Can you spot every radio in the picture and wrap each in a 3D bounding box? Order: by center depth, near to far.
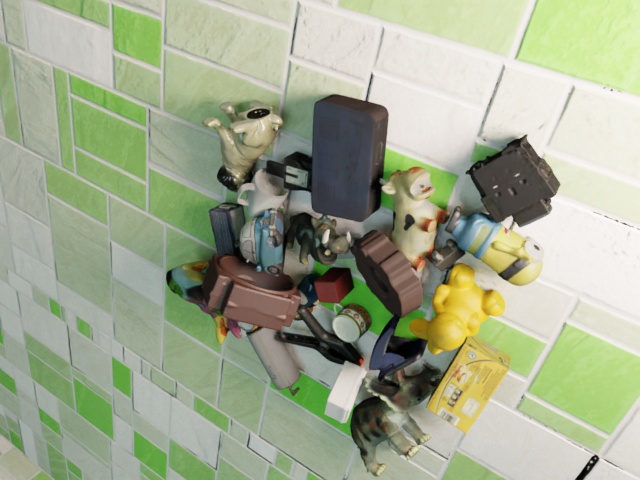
[{"bbox_3d":[0.055,-0.154,1.037,0.131,0.073,0.229,17,123,25],"label":"radio"}]

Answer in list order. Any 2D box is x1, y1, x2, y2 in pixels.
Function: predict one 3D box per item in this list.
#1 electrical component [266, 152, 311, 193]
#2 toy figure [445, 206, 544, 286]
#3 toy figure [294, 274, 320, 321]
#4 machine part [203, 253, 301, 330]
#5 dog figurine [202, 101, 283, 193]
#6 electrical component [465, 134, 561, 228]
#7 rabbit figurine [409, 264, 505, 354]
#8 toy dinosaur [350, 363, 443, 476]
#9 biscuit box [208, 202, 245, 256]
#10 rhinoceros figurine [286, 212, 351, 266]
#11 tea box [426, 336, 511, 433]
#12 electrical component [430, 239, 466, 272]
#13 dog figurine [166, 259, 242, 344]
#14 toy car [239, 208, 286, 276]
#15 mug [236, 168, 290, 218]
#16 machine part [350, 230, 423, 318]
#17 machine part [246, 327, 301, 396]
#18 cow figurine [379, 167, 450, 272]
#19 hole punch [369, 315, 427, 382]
[{"bbox_3d":[-0.052,-0.142,1.127,0.119,0.048,0.074,17,121,27],"label":"electrical component"},{"bbox_3d":[0.307,0.009,0.948,0.180,0.082,0.089,29,137,13],"label":"toy figure"},{"bbox_3d":[-0.039,0.142,1.261,0.154,0.058,0.064,-62,36,39],"label":"toy figure"},{"bbox_3d":[-0.153,0.110,1.202,0.201,0.201,0.087,16,104,-20],"label":"machine part"},{"bbox_3d":[-0.147,-0.186,1.150,0.173,0.121,0.190,15,135,30],"label":"dog figurine"},{"bbox_3d":[0.328,-0.091,0.897,0.115,0.058,0.134,-34,92,42],"label":"electrical component"},{"bbox_3d":[0.240,0.144,1.002,0.122,0.173,0.162,48,126,-1],"label":"rabbit figurine"},{"bbox_3d":[0.138,0.427,1.257,0.192,0.131,0.404,54,137,18],"label":"toy dinosaur"},{"bbox_3d":[-0.213,0.013,1.306,0.063,0.059,0.202,9,117,29],"label":"biscuit box"},{"bbox_3d":[-0.002,-0.003,1.116,0.190,0.073,0.112,32,109,57],"label":"rhinoceros figurine"},{"bbox_3d":[0.296,0.285,1.076,0.098,0.068,0.169,32,110,15],"label":"tea box"},{"bbox_3d":[0.243,0.029,1.010,0.063,0.094,0.021,-39,55,13],"label":"electrical component"},{"bbox_3d":[-0.276,0.158,1.354,0.108,0.191,0.219,-25,83,33],"label":"dog figurine"},{"bbox_3d":[-0.127,0.005,1.181,0.103,0.109,0.161,1,143,2],"label":"toy car"},{"bbox_3d":[-0.131,-0.092,1.171,0.081,0.109,0.107,62,143,24],"label":"mug"},{"bbox_3d":[0.130,0.069,1.052,0.179,0.056,0.179,53,167,18],"label":"machine part"},{"bbox_3d":[-0.119,0.292,1.374,0.079,0.079,0.243,-19,101,38],"label":"machine part"},{"bbox_3d":[0.171,-0.050,1.002,0.127,0.085,0.194,32,137,32],"label":"cow figurine"},{"bbox_3d":[0.151,0.221,1.127,0.116,0.142,0.092,-39,91,21],"label":"hole punch"}]
